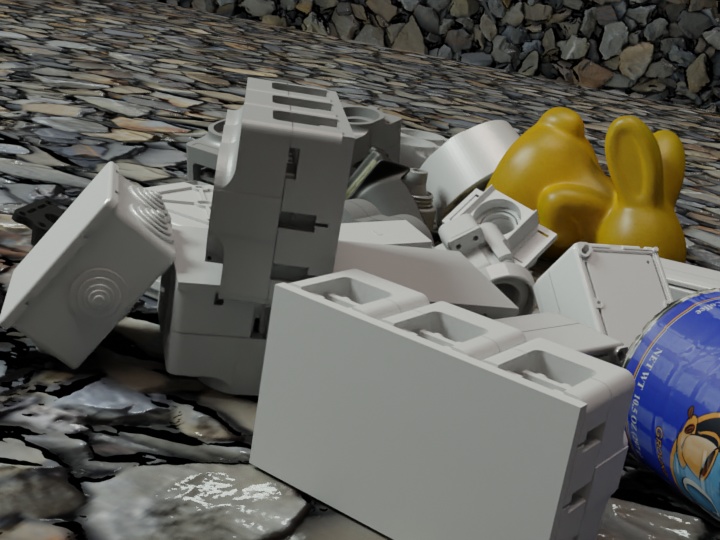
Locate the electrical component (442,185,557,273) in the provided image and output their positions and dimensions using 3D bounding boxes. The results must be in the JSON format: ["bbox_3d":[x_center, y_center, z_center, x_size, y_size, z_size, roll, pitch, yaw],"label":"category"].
[{"bbox_3d":[0.109,-0.023,0.832,0.042,0.063,0.081,-43,55,-18],"label":"electrical component"}]

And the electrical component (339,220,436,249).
[{"bbox_3d":[0.000,0.000,0.716,0.096,0.061,0.061,3,18,-20],"label":"electrical component"}]

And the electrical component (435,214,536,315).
[{"bbox_3d":[0.084,0.009,0.724,0.058,0.078,0.057,-26,39,-1],"label":"electrical component"}]

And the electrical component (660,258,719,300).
[{"bbox_3d":[0.213,0.031,0.731,0.096,0.061,0.061,14,17,16],"label":"electrical component"}]

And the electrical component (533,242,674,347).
[{"bbox_3d":[0.149,0.039,0.641,0.062,0.061,0.096,3,60,-23],"label":"electrical component"}]

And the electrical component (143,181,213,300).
[{"bbox_3d":[-0.107,-0.018,0.725,0.109,0.056,0.109,18,19,27],"label":"electrical component"}]

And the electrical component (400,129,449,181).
[{"bbox_3d":[0.097,-0.096,1.091,0.186,0.060,0.105,13,17,10],"label":"electrical component"}]

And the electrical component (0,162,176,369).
[{"bbox_3d":[-0.146,-0.003,0.587,0.048,0.099,0.099,40,6,-21],"label":"electrical component"}]

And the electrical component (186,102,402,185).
[{"bbox_3d":[-0.056,-0.106,0.974,0.105,0.060,0.186,19,31,31],"label":"electrical component"}]

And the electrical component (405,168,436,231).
[{"bbox_3d":[0.045,-0.056,0.924,0.043,0.062,0.043,9,17,-3],"label":"electrical component"}]

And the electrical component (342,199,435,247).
[{"bbox_3d":[-0.021,-0.024,0.799,0.138,0.052,0.074,20,19,31],"label":"electrical component"}]

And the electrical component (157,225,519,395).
[{"bbox_3d":[-0.019,0.025,0.622,0.186,0.060,0.105,5,17,-15],"label":"electrical component"}]

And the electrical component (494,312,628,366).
[{"bbox_3d":[0.081,0.061,0.557,0.096,0.061,0.061,-5,22,-40],"label":"electrical component"}]

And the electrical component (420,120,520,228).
[{"bbox_3d":[0.102,-0.091,0.969,0.108,0.108,0.060,-10,64,-48],"label":"electrical component"}]

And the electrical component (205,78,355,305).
[{"bbox_3d":[-0.046,-0.046,0.577,0.062,0.089,0.150,8,17,-7],"label":"electrical component"}]

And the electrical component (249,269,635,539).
[{"bbox_3d":[0.033,0.065,0.467,0.150,0.089,0.062,20,20,33],"label":"electrical component"}]
